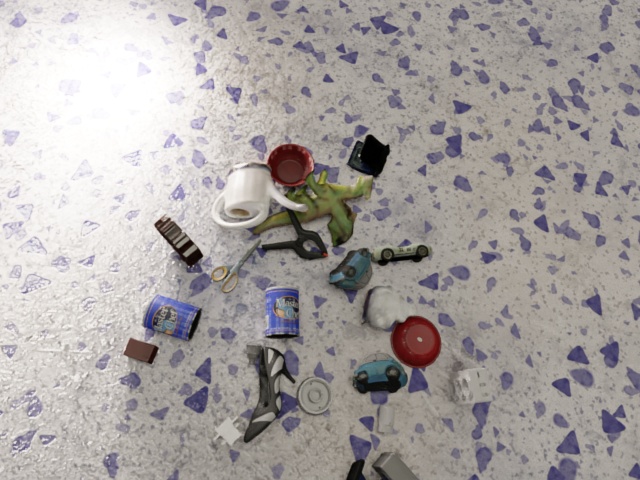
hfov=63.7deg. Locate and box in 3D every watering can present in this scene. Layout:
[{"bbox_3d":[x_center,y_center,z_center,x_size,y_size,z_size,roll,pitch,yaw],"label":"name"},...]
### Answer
[{"bbox_3d":[-0.191,-0.146,1.632,0.346,0.102,0.229,-9,64,21],"label":"watering can"}]

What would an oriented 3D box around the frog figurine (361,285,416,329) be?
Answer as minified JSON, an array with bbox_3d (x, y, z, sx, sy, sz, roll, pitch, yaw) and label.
[{"bbox_3d":[0.214,0.209,1.569,0.159,0.119,0.141,10,49,10],"label":"frog figurine"}]

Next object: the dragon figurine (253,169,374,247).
[{"bbox_3d":[0.005,-0.084,1.677,0.411,0.121,0.244,-43,84,-2],"label":"dragon figurine"}]
